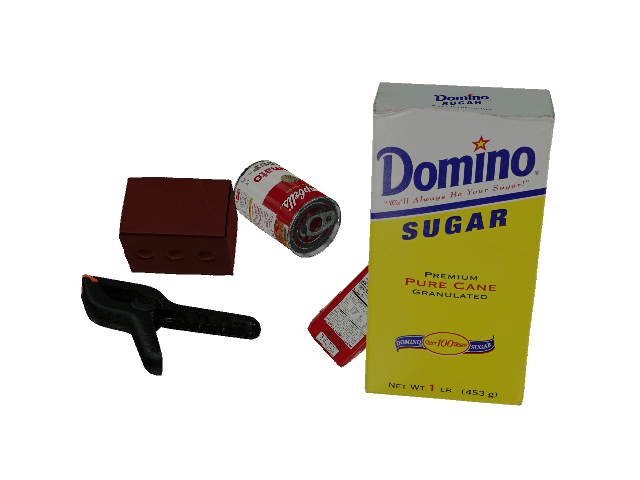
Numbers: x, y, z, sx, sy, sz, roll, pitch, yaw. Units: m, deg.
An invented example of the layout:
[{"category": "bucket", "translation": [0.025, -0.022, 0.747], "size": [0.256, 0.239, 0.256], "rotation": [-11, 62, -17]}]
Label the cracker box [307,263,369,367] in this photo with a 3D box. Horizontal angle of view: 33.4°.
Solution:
[{"category": "cracker box", "translation": [0.097, 0.037, 1.269], "size": [0.214, 0.072, 0.163], "rotation": [-49, -9, 33]}]

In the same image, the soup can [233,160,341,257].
[{"category": "soup can", "translation": [-0.036, -0.034, 1.111], "size": [0.068, 0.068, 0.102], "rotation": [0, 26, -43]}]

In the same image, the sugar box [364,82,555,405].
[{"category": "sugar box", "translation": [0.073, 0.005, 0.585], "size": [0.093, 0.176, 0.048], "rotation": [3, 29, 7]}]

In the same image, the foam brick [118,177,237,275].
[{"category": "foam brick", "translation": [-0.101, -0.010, 0.770], "size": [0.078, 0.051, 0.053], "rotation": [1, -31, 3]}]

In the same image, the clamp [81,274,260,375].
[{"category": "clamp", "translation": [-0.192, 0.085, 1.159], "size": [0.210, 0.036, 0.164], "rotation": [18, 20, 26]}]
